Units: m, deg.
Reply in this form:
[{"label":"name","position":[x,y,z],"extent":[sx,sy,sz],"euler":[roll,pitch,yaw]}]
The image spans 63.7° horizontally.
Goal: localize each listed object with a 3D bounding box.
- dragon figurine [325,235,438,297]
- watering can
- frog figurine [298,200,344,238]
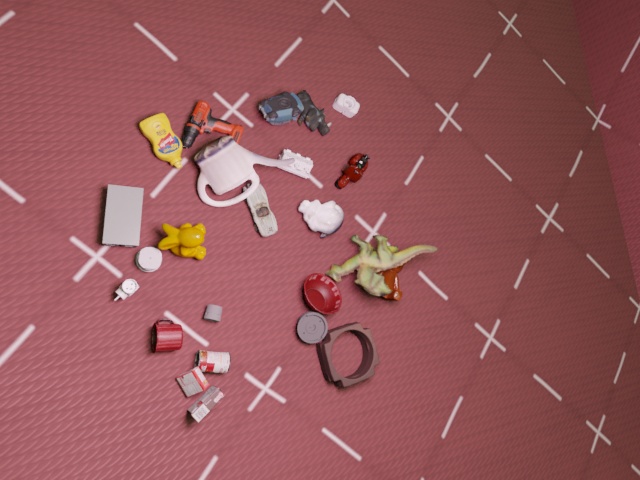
[{"label":"dragon figurine","position":[0.223,0.104,1.884],"extent":[0.410,0.119,0.248],"euler":[2,54,11]},{"label":"watering can","position":[-0.278,-0.259,1.764],"extent":[0.348,0.105,0.222],"euler":[-31,107,-1]},{"label":"frog figurine","position":[0.006,-0.096,1.898],"extent":[0.138,0.124,0.157],"euler":[-46,113,-5]}]
